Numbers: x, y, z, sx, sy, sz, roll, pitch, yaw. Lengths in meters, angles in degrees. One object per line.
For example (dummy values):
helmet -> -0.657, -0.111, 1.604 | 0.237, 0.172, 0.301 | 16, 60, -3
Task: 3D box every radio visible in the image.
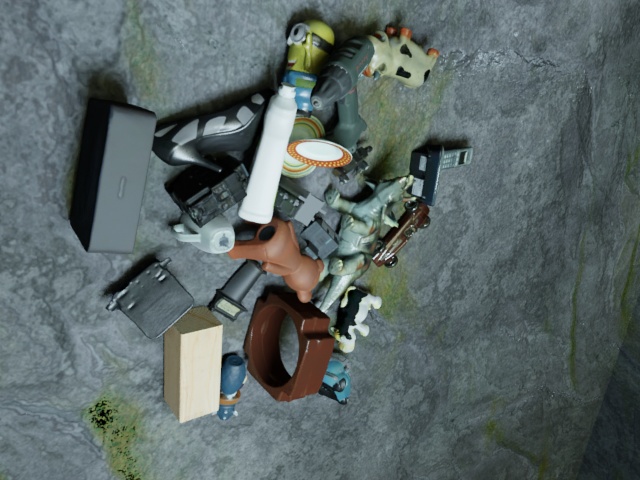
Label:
radio -> -0.331, -0.103, 0.848 | 0.073, 0.131, 0.229 | 5, 107, -39

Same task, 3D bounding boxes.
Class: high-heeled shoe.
high-heeled shoe -> -0.192, -0.215, 0.969 | 0.249, 0.145, 0.086 | -60, 176, -34

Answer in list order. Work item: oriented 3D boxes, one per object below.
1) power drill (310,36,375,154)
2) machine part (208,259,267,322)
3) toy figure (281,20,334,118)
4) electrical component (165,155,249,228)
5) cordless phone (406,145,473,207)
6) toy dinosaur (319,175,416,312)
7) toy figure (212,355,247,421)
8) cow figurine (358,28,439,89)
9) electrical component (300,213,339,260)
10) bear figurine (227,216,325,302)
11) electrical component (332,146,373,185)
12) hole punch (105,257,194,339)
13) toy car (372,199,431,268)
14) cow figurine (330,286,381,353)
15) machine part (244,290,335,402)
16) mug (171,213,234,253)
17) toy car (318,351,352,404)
power drill -> 0.038, -0.263, 1.029 | 0.207, 0.086, 0.232 | 77, 33, -52
machine part -> -0.169, 0.104, 1.136 | 0.084, 0.039, 0.139 | 35, 90, -34
toy figure -> -0.025, -0.321, 1.016 | 0.089, 0.082, 0.180 | -10, 112, -48
electrical component -> -0.197, -0.097, 0.966 | 0.134, 0.115, 0.058 | -39, 134, -17
cordless phone -> 0.313, -0.168, 1.348 | 0.184, 0.089, 0.146 | -14, 118, -37
toy dinosaur -> 0.081, 0.011, 1.236 | 0.192, 0.131, 0.404 | 5, 115, -42
toy figure -> -0.202, 0.332, 1.203 | 0.058, 0.064, 0.154 | -44, 151, -66
cow figurine -> 0.154, -0.376, 1.128 | 0.195, 0.086, 0.127 | 14, 96, -41
electrical component -> -0.002, -0.003, 1.089 | 0.048, 0.119, 0.075 | -41, 96, 12
bear figurine -> -0.080, 0.035, 1.106 | 0.195, 0.132, 0.120 | 55, 52, -49
electrical component -> 0.072, -0.161, 1.170 | 0.045, 0.078, 0.102 | 53, 41, -1
hole punch -> -0.311, 0.109, 1.008 | 0.142, 0.092, 0.115 | -41, 100, -11
toy car -> 0.208, -0.013, 1.360 | 0.202, 0.053, 0.089 | -50, 135, -9
cow figurine -> 0.076, 0.200, 1.347 | 0.098, 0.068, 0.167 | 24, 92, -36
machine part -> -0.068, 0.226, 1.158 | 0.087, 0.201, 0.201 | 4, 108, -41
mug -> -0.213, -0.017, 0.996 | 0.109, 0.107, 0.080 | -4, 112, -39
toy car -> 0.038, 0.341, 1.365 | 0.103, 0.109, 0.161 | -57, 144, -26
